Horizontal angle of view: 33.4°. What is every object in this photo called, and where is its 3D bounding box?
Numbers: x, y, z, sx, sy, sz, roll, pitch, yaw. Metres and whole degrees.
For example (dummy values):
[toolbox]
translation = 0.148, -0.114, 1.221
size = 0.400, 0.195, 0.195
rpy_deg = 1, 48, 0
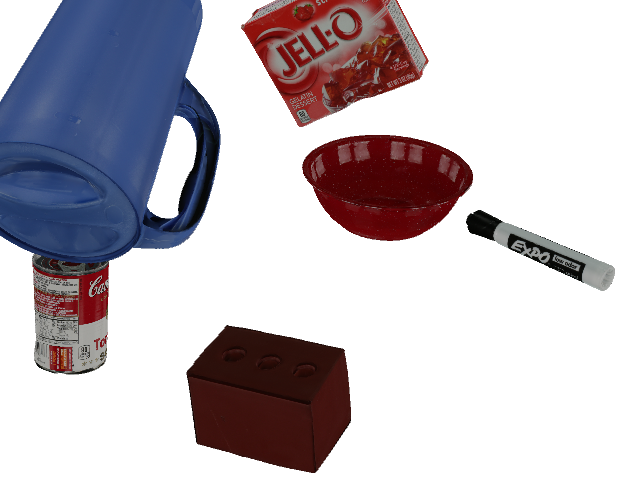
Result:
[foam brick]
translation = -0.028, 0.089, 0.604
size = 0.078, 0.051, 0.053
rpy_deg = 9, 30, 21
[gelatin box]
translation = 0.008, -0.117, 0.636
size = 0.089, 0.073, 0.030
rpy_deg = -18, 25, 28
[bowl]
translation = 0.062, -0.045, 1.021
size = 0.162, 0.055, 0.162
rpy_deg = 2, 29, -1
[marker]
translation = 0.155, 0.005, 0.771
size = 0.121, 0.020, 0.020
rpy_deg = 27, 18, 38
[pitcher]
translation = -0.161, -0.108, 0.827
size = 0.145, 0.242, 0.149
rpy_deg = -6, -41, 24
[soup can]
translation = -0.228, 0.063, 0.973
size = 0.068, 0.102, 0.068
rpy_deg = 4, 20, -2
